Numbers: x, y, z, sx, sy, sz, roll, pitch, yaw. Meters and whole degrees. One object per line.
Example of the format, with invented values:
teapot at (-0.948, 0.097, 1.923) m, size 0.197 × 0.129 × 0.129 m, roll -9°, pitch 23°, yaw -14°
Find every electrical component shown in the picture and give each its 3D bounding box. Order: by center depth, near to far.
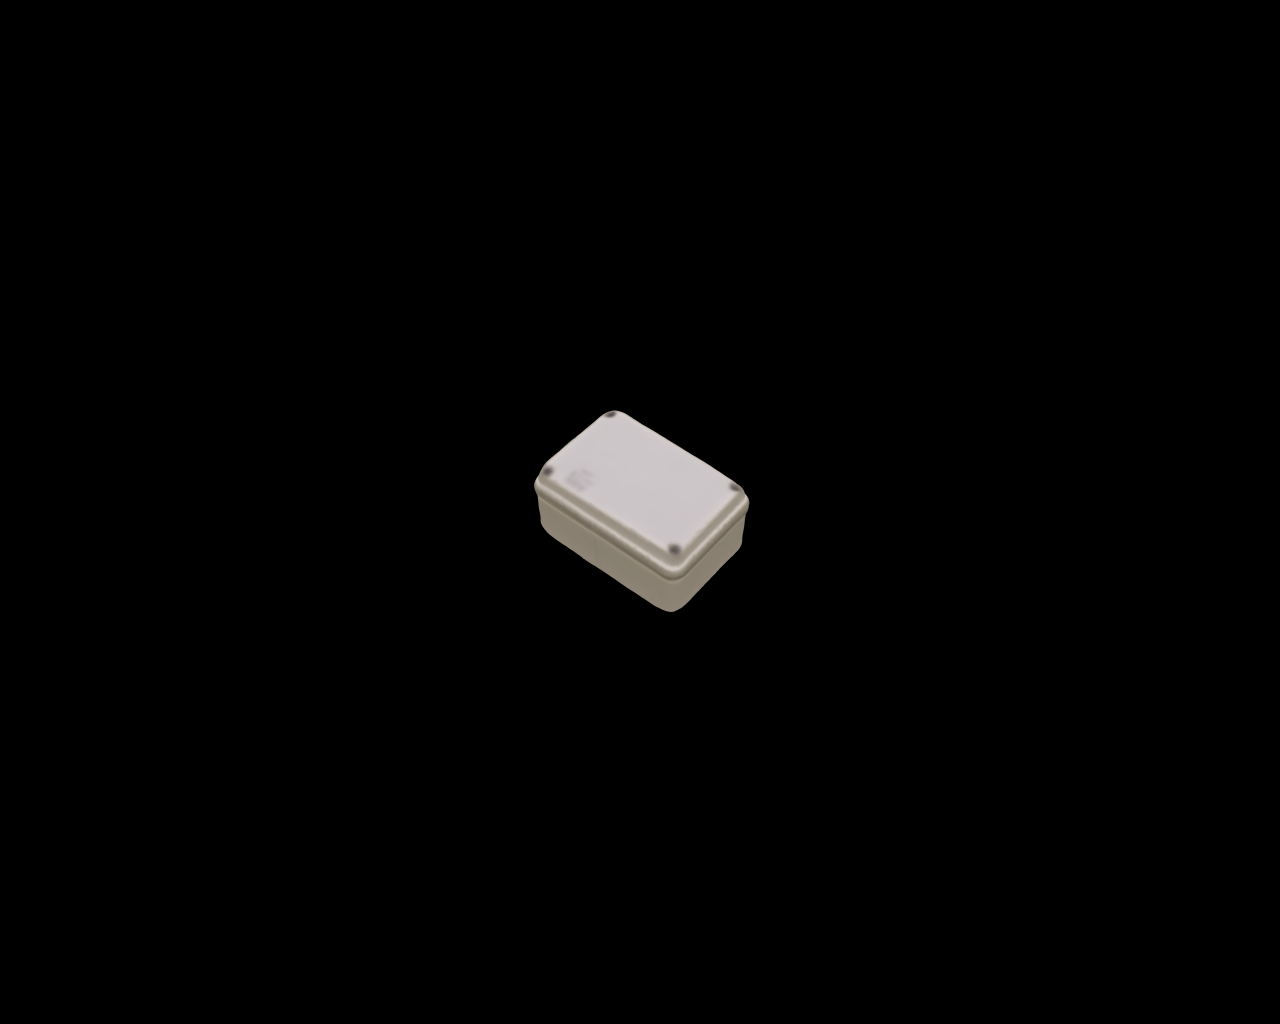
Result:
electrical component at (0.001, -0.003, 0.650) m, size 0.113 × 0.057 × 0.078 m, roll 33°, pitch 58°, yaw 24°
